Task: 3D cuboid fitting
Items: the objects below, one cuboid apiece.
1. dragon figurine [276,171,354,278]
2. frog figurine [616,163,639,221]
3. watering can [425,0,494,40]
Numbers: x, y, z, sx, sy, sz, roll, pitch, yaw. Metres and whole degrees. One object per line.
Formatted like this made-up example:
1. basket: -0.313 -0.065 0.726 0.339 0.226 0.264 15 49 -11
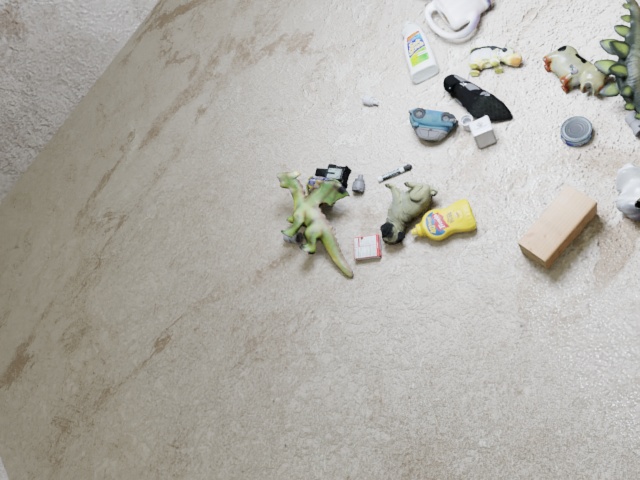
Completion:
1. dragon figurine: 0.005 -0.086 1.703 0.413 0.239 0.123 37 20 17
2. frog figurine: 0.834 -0.126 1.348 0.121 0.136 0.162 38 15 -21
3. watering can: 0.460 -0.844 1.803 0.223 0.354 0.102 -31 -30 13
